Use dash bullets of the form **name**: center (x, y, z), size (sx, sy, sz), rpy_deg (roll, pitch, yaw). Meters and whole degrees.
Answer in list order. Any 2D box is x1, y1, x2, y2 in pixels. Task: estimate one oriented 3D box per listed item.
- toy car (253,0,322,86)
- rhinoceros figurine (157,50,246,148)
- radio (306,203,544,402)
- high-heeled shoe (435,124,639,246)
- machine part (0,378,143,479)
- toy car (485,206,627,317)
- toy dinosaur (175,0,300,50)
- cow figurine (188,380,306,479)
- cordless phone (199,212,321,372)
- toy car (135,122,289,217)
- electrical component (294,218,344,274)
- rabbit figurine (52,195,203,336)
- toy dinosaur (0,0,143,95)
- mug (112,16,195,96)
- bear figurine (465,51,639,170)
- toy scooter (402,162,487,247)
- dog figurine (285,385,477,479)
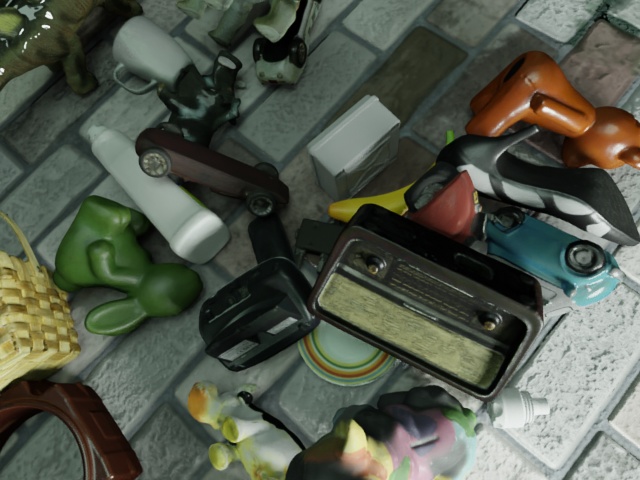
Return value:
- **toy car**: center (-0.046, -0.320, 0.800), size (0.074, 0.056, 0.201), rpy_deg (7, 71, 17)
- **rhinoceros figurine**: center (-0.171, -0.183, 0.760), size (0.112, 0.073, 0.190), rpy_deg (16, 74, 14)
- **radio**: center (0.113, 0.063, 0.581), size (0.230, 0.131, 0.073), rpy_deg (25, 32, 5)
- **high-heeled shoe**: center (0.258, -0.046, 0.649), size (0.248, 0.145, 0.086), rpy_deg (39, 52, -18)
- **machine part**: center (-0.330, 0.279, 0.618), size (0.201, 0.087, 0.201), rpy_deg (-40, 71, -5)
- **toy car**: center (0.251, 0.034, 0.613), size (0.162, 0.109, 0.103), rpy_deg (29, 95, 25)
- **toy dinosaur**: center (-0.087, -0.369, 0.720), size (0.405, 0.131, 0.192), rpy_deg (26, 90, 48)
- **cow figurine**: center (-0.073, 0.219, 0.605), size (0.167, 0.098, 0.068), rpy_deg (47, 118, 24)
- **cordless phone**: center (-0.089, 0.054, 0.672), size (0.146, 0.088, 0.184), rpy_deg (-33, 50, 16)
- **toy car**: center (-0.136, -0.086, 0.689), size (0.202, 0.053, 0.089), rpy_deg (21, 29, -18)
- **electrical component**: center (-0.001, -0.002, 0.701), size (0.063, 0.021, 0.094), rpy_deg (14, 74, 13)
- **rabbit figurine**: center (-0.238, 0.045, 0.672), size (0.170, 0.121, 0.159), rpy_deg (30, 76, 1)
- **toy dinosaur**: center (-0.401, -0.311, 0.772), size (0.105, 0.198, 0.471), rpy_deg (21, 74, 17)
- **mug**: center (-0.246, -0.260, 0.795), size (0.107, 0.080, 0.109), rpy_deg (33, 73, 8)
- **bear figurine**: center (0.299, -0.140, 0.672), size (0.196, 0.132, 0.120), rpy_deg (36, 40, -11)
- **toy scooter**: center (0.130, 0.006, 0.634), size (0.135, 0.075, 0.184), rpy_deg (47, 120, 5)
- **dog figurine**: center (0.069, 0.205, 0.517), size (0.192, 0.219, 0.108), rpy_deg (-16, 73, 3)
